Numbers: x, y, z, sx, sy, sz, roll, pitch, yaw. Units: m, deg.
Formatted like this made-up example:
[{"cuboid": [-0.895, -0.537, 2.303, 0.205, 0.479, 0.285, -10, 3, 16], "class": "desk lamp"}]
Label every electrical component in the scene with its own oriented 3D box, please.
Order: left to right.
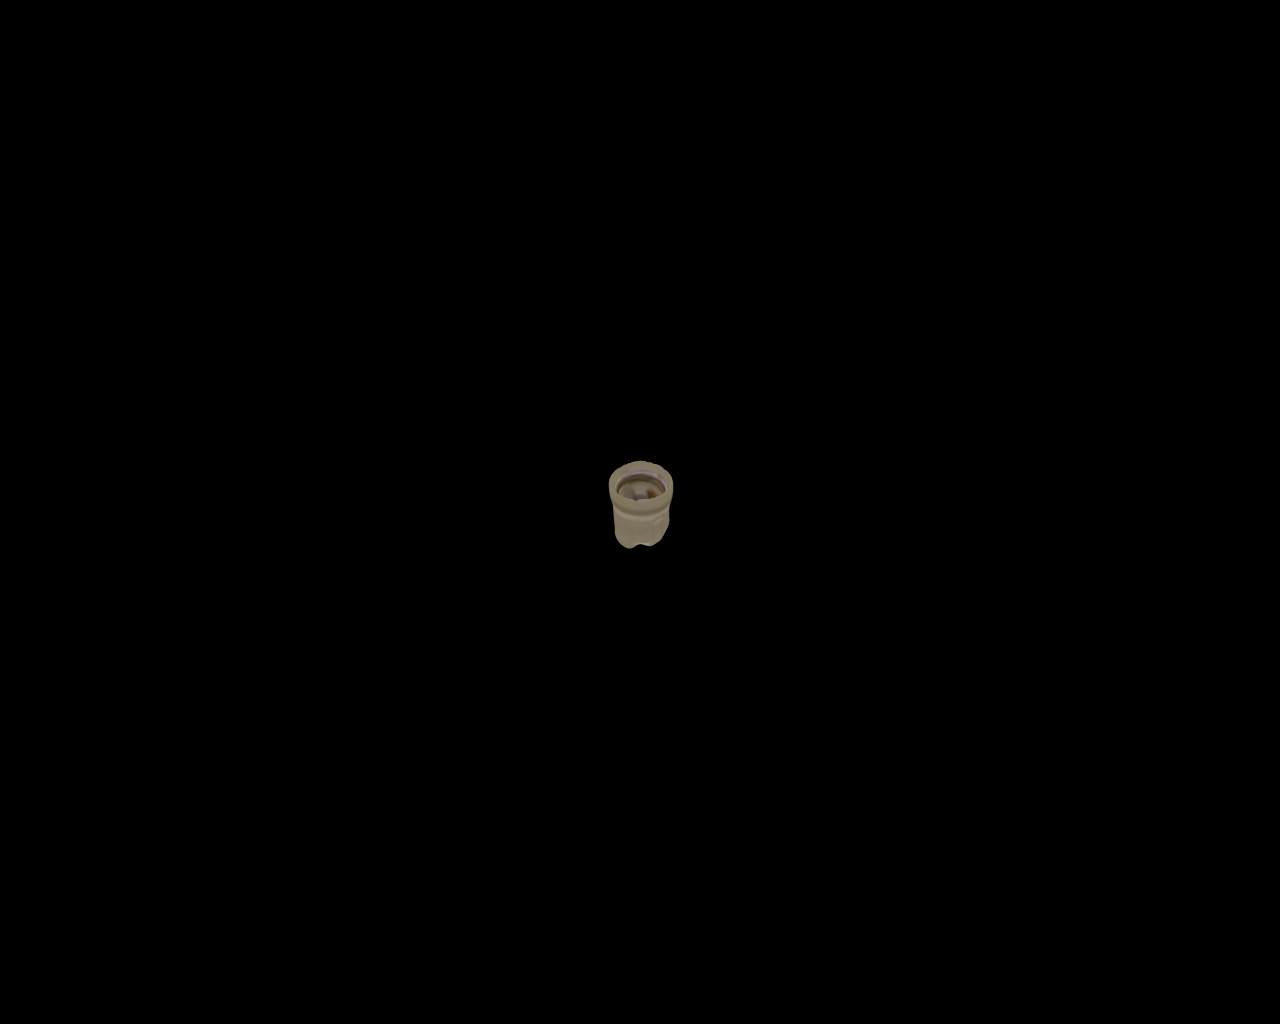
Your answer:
[{"cuboid": [0.001, -0.003, 0.650, 0.040, 0.046, 0.040, 0, 42, 0], "class": "electrical component"}]
